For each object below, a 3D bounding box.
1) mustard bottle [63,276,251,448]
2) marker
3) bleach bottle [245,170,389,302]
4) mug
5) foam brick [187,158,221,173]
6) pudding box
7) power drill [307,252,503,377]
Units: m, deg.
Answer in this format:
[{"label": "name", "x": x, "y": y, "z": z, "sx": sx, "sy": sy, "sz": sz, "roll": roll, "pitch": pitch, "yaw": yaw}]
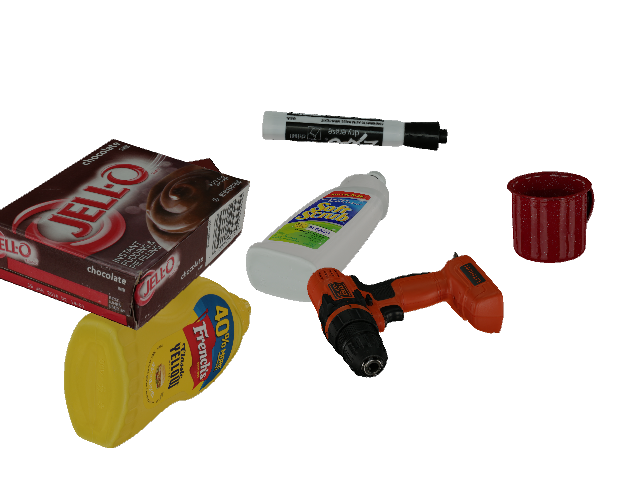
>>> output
[{"label": "mustard bottle", "x": -0.110, "y": 0.078, "z": 0.807, "sx": 0.058, "sy": 0.096, "sz": 0.191, "roll": 13, "pitch": 19, "yaw": 26}, {"label": "marker", "x": 0.023, "y": -0.072, "z": 0.702, "sx": 0.121, "sy": 0.020, "sz": 0.020, "roll": 4, "pitch": 0, "yaw": 2}, {"label": "bleach bottle", "x": 0.011, "y": -0.020, "z": 1.329, "sx": 0.103, "sy": 0.068, "sz": 0.250, "roll": 13, "pitch": 36, "yaw": 23}, {"label": "mug", "x": 0.269, "y": -0.029, "z": 1.218, "sx": 0.117, "sy": 0.081, "sz": 0.093, "roll": -21, "pitch": 26, "yaw": -34}, {"label": "foam brick", "x": -0.150, "y": -0.053, "z": 1.189, "sx": 0.078, "sy": 0.053, "sz": 0.051, "roll": -13, "pitch": 29, "yaw": -15}, {"label": "pudding box", "x": -0.102, "y": -0.007, "z": 0.553, "sx": 0.090, "sy": 0.039, "sz": 0.113, "roll": 19, "pitch": 31, "yaw": 18}, {"label": "power drill", "x": 0.092, "y": 0.074, "z": 1.119, "sx": 0.187, "sy": 0.057, "sz": 0.184, "roll": -6, "pitch": 28, "yaw": -14}]
